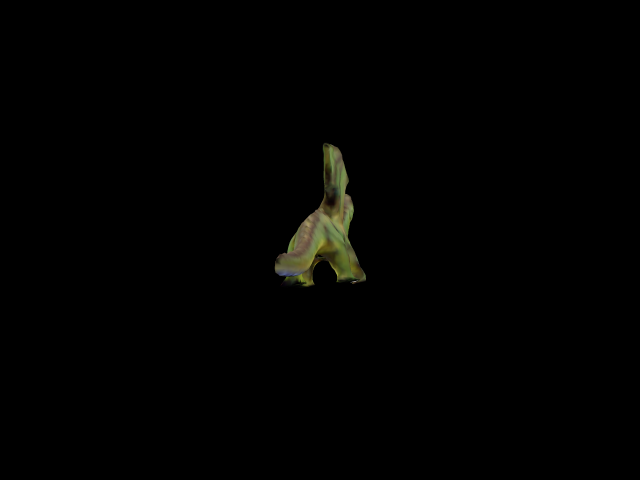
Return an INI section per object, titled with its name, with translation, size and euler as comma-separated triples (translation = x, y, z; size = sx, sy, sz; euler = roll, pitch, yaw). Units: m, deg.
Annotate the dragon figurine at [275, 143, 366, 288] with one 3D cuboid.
[dragon figurine]
translation = 0.003, -0.043, 0.850
size = 0.122, 0.245, 0.407
euler = -2, -10, 11
